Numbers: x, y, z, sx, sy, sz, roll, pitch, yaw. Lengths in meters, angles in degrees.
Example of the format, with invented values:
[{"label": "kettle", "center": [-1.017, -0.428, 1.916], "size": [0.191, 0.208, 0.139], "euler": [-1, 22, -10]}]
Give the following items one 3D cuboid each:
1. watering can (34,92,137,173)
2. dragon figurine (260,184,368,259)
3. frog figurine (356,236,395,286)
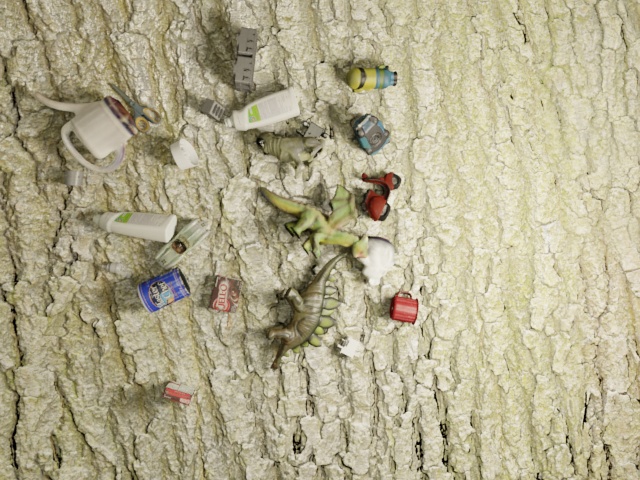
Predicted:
[{"label": "watering can", "center": [-0.739, -0.384, 1.656], "size": [0.225, 0.104, 0.347], "euler": [-38, 92, -7]}, {"label": "dragon figurine", "center": [0.005, -0.086, 1.708], "size": [0.244, 0.121, 0.413], "euler": [-37, 77, -7]}, {"label": "frog figurine", "center": [0.182, 0.071, 1.730], "size": [0.137, 0.122, 0.161], "euler": [18, 74, -24]}]
